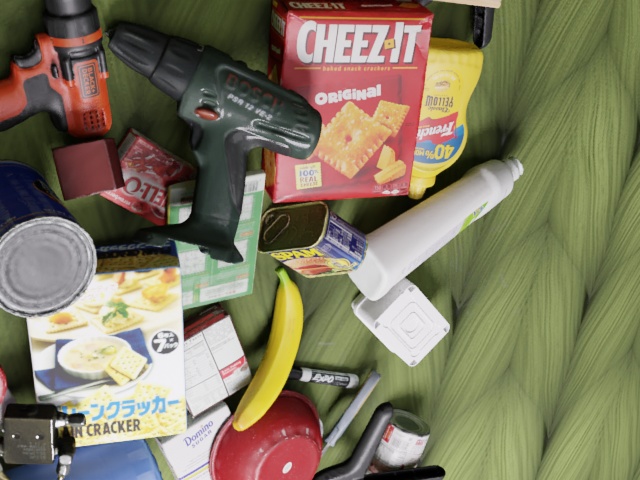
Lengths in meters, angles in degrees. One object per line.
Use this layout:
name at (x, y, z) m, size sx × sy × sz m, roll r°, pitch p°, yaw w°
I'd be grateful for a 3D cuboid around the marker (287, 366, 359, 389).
marker at (-0.001, 0.175, 1.367) m, size 0.120 × 0.020 × 0.020 m, roll 13°, pitch 107°, yaw -37°

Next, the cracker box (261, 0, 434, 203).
cracker box at (0.026, -0.151, 1.155) m, size 0.164 × 0.072 × 0.214 m, roll -3°, pitch 118°, yaw -18°

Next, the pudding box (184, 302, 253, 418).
pudding box at (-0.135, 0.141, 1.251) m, size 0.090 × 0.039 × 0.113 m, roll -28°, pitch 125°, yaw -16°

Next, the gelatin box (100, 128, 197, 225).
gelatin box at (-0.180, -0.063, 1.116) m, size 0.089 × 0.030 × 0.073 m, roll 32°, pitch 96°, yaw -39°

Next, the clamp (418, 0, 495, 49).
clamp at (0.188, -0.304, 1.214) m, size 0.120 × 0.039 × 0.171 m, roll 31°, pitch 100°, yaw -40°

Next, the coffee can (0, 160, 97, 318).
coffee can at (-0.283, -0.003, 1.010) m, size 0.102 × 0.140 × 0.103 m, roll -15°, pitch 122°, yaw -26°

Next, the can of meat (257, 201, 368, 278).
can of meat at (-0.008, 0.002, 1.217) m, size 0.083 × 0.102 × 0.057 m, roll 33°, pitch 60°, yaw -43°

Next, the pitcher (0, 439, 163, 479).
pitcher at (-0.301, 0.306, 1.187) m, size 0.242 × 0.149 × 0.145 m, roll -21°, pitch 108°, yaw -26°

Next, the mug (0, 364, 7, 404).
mug at (-0.368, 0.144, 1.075) m, size 0.093 × 0.082 × 0.117 m, roll 7°, pitch 111°, yaw -35°

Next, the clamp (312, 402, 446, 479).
clamp at (0.047, 0.308, 1.395) m, size 0.210 × 0.036 × 0.164 m, roll -30°, pitch 122°, yaw -1°

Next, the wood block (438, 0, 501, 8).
wood block at (0.085, -0.300, 1.097) m, size 0.205 × 0.091 × 0.090 m, roll 1°, pitch 111°, yaw -23°

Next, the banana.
banana at (-0.057, 0.132, 1.270) m, size 0.069 × 0.037 × 0.198 m, roll 19°, pitch 82°, yaw -43°

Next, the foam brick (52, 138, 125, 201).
foam brick at (-0.223, -0.070, 1.038) m, size 0.053 × 0.078 × 0.051 m, roll -11°, pitch 96°, yaw -2°

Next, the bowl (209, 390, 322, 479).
bowl at (-0.053, 0.267, 1.307) m, size 0.161 × 0.055 × 0.162 m, roll -16°, pitch 119°, yaw -30°

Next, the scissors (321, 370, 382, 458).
scissors at (0.026, 0.247, 1.400) m, size 0.202 × 0.016 × 0.096 m, roll -57°, pitch 173°, yaw 19°

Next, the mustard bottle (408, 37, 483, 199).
mustard bottle at (0.127, -0.138, 1.250) m, size 0.096 × 0.058 × 0.192 m, roll 1°, pitch 117°, yaw -14°

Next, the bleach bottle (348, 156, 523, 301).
bleach bottle at (0.150, -0.026, 1.318) m, size 0.250 × 0.068 × 0.103 m, roll -34°, pitch 169°, yaw -21°

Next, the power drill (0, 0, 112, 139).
power drill at (-0.287, -0.161, 0.976) m, size 0.187 × 0.057 × 0.184 m, roll -19°, pitch 124°, yaw -23°

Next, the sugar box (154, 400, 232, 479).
sugar box at (-0.136, 0.278, 1.320) m, size 0.093 × 0.048 × 0.176 m, roll -29°, pitch 124°, yaw -18°

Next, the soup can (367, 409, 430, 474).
soup can at (0.103, 0.293, 1.465) m, size 0.068 × 0.069 × 0.102 m, roll 10°, pitch 109°, yaw -36°

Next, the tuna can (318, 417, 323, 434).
tuna can at (-0.041, 0.249, 1.372) m, size 0.086 × 0.034 × 0.086 m, roll -15°, pitch 122°, yaw -26°
